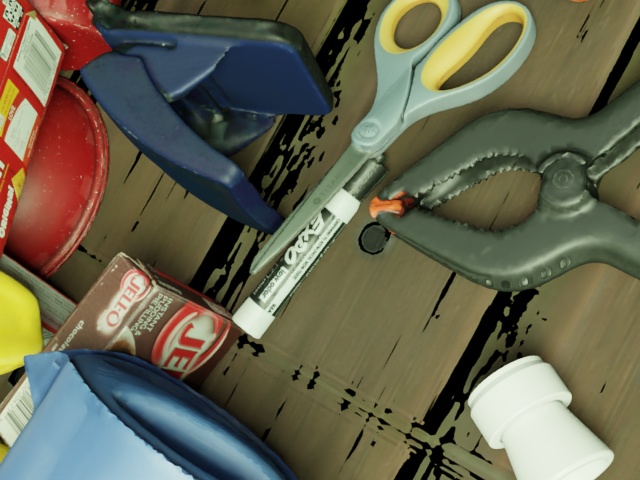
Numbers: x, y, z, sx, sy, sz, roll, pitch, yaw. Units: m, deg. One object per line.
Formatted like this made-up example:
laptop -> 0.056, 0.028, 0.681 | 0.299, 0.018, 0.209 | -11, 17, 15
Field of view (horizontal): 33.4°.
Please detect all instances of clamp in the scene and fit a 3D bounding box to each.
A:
clamp -> 0.127, -0.034, 0.517 | 0.210, 0.036, 0.164 | 0, 72, 27

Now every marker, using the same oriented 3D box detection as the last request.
marker -> -0.004, 0.001, 0.579 | 0.020, 0.020, 0.121 | 38, 91, 31

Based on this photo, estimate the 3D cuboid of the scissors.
scissors -> 0.023, -0.071, 0.575 | 0.201, 0.016, 0.096 | -36, 54, -2

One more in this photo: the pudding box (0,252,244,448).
pudding box -> -0.104, 0.070, 0.562 | 0.039, 0.090, 0.113 | 41, 93, 32

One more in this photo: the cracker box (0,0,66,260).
cracker box -> -0.267, -0.053, 0.610 | 0.214, 0.072, 0.164 | -8, 53, 20

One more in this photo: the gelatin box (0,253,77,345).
gelatin box -> -0.194, 0.038, 0.617 | 0.073, 0.089, 0.030 | -12, 59, 21

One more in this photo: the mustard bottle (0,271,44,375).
mustard bottle -> -0.245, 0.067, 0.562 | 0.192, 0.096, 0.058 | -23, 68, 25

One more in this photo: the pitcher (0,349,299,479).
pitcher -> -0.111, 0.183, 0.475 | 0.243, 0.144, 0.149 | -55, 38, 2

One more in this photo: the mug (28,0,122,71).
mug -> -0.173, -0.157, 0.684 | 0.117, 0.093, 0.081 | -19, 66, 53

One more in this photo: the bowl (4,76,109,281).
bowl -> -0.216, -0.044, 0.677 | 0.162, 0.055, 0.162 | -9, 68, 23
